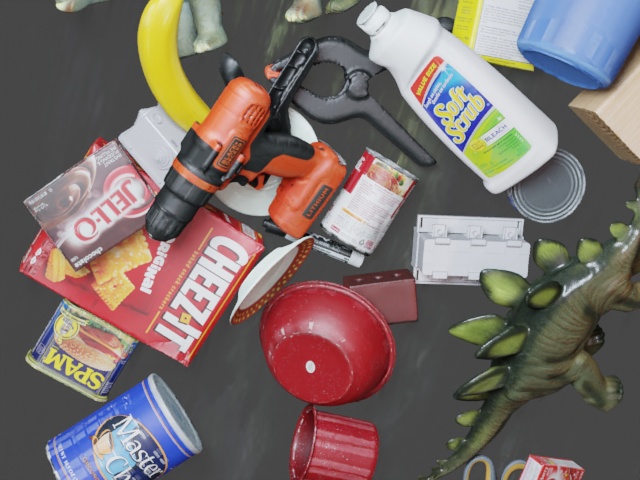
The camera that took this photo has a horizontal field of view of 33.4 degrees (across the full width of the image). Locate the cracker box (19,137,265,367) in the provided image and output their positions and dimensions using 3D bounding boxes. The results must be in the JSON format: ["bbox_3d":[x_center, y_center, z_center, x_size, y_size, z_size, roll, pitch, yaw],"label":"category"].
[{"bbox_3d":[-0.192,0.014,1.161,0.213,0.072,0.164,32,98,-11],"label":"cracker box"}]

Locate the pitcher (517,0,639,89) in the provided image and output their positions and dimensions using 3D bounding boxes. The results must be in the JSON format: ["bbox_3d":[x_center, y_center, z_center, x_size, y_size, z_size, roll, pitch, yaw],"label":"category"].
[{"bbox_3d":[0.312,-0.278,1.097,0.144,0.149,0.243,25,92,-44],"label":"pitcher"}]

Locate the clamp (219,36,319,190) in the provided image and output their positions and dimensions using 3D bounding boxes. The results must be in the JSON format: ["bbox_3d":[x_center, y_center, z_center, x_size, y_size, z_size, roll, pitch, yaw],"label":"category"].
[{"bbox_3d":[-0.053,-0.135,1.116,0.120,0.039,0.171,-21,138,-26],"label":"clamp"}]

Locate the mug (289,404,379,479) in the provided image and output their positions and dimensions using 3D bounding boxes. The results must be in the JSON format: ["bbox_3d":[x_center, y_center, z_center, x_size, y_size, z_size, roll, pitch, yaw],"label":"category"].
[{"bbox_3d":[0.013,0.250,1.230,0.081,0.093,0.117,14,131,-13],"label":"mug"}]

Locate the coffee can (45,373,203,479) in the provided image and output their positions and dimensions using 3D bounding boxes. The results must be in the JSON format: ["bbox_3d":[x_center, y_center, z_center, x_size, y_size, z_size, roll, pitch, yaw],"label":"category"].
[{"bbox_3d":[-0.216,0.229,1.184,0.140,0.103,0.103,-33,103,-3],"label":"coffee can"}]

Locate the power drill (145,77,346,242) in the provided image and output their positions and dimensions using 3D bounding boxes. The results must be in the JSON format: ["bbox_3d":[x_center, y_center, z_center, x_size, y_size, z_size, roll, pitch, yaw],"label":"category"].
[{"bbox_3d":[-0.071,-0.059,1.087,0.187,0.057,0.184,20,111,-51],"label":"power drill"}]

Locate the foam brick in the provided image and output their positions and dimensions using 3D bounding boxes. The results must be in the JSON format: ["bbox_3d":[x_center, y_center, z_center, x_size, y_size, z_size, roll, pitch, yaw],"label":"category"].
[{"bbox_3d":[0.067,0.066,1.207,0.078,0.053,0.051,-7,103,-5],"label":"foam brick"}]

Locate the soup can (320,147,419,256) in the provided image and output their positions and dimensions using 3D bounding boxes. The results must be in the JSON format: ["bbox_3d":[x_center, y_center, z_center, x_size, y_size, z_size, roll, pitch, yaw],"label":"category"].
[{"bbox_3d":[0.054,-0.042,1.175,0.068,0.068,0.102,30,98,-11],"label":"soup can"}]

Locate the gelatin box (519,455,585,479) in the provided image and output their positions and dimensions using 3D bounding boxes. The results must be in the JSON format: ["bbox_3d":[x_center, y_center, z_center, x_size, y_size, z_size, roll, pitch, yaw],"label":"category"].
[{"bbox_3d":[0.268,0.305,1.275,0.073,0.030,0.089,14,100,-33],"label":"gelatin box"}]

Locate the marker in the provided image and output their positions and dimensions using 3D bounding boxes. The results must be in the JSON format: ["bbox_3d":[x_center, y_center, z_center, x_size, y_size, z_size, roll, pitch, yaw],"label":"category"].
[{"bbox_3d":[-0.008,0.001,1.203,0.121,0.020,0.020,21,99,-9],"label":"marker"}]

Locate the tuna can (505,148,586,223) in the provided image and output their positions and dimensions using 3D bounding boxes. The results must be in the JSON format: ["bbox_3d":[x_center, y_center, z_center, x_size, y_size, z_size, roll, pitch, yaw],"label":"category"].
[{"bbox_3d":[0.253,-0.064,1.205,0.086,0.034,0.086,-1,102,-5],"label":"tuna can"}]

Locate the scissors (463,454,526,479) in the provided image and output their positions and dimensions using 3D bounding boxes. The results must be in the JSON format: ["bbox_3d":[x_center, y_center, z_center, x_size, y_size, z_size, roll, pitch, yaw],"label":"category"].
[{"bbox_3d":[0.226,0.350,1.302,0.096,0.016,0.202,-15,103,-2],"label":"scissors"}]

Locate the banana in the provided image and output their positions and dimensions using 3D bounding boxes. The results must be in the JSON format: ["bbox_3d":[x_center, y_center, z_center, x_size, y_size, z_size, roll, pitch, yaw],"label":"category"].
[{"bbox_3d":[-0.139,-0.168,1.040,0.069,0.037,0.198,-3,136,0],"label":"banana"}]

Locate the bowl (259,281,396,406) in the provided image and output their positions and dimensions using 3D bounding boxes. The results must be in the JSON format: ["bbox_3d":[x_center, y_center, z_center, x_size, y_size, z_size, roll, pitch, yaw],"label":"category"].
[{"bbox_3d":[0.000,0.127,1.178,0.162,0.055,0.162,9,118,16],"label":"bowl"}]

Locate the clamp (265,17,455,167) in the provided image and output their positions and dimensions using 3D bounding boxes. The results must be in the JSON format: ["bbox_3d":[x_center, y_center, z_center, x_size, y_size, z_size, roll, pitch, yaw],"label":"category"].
[{"bbox_3d":[0.047,-0.179,1.160,0.210,0.036,0.164,12,101,-10],"label":"clamp"}]

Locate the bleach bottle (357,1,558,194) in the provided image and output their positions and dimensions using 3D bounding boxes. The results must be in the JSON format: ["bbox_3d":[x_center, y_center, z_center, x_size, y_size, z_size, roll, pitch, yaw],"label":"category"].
[{"bbox_3d":[0.133,-0.155,1.118,0.250,0.068,0.103,36,130,-24],"label":"bleach bottle"}]

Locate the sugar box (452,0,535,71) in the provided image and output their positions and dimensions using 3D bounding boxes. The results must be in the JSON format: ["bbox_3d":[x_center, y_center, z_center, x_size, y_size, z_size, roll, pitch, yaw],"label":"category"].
[{"bbox_3d":[0.200,-0.276,1.138,0.093,0.048,0.176,5,100,-29],"label":"sugar box"}]

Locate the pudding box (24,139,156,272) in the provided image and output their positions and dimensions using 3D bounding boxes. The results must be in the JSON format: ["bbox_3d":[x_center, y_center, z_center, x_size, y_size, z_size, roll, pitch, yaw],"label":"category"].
[{"bbox_3d":[-0.228,-0.036,1.089,0.113,0.039,0.090,-34,104,1],"label":"pudding box"}]

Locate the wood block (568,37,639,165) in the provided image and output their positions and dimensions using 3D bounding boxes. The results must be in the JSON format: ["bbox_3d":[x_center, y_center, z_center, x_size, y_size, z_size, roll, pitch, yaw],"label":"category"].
[{"bbox_3d":[0.385,-0.189,1.163,0.090,0.090,0.206,42,95,-12],"label":"wood block"}]

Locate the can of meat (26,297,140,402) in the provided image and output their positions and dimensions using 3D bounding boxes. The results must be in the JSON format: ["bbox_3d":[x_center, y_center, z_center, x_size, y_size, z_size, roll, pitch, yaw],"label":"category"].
[{"bbox_3d":[-0.260,0.118,1.186,0.102,0.057,0.084,31,96,-10],"label":"can of meat"}]
